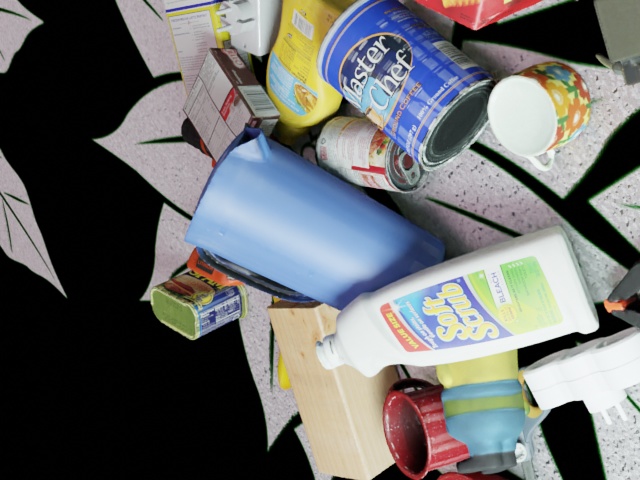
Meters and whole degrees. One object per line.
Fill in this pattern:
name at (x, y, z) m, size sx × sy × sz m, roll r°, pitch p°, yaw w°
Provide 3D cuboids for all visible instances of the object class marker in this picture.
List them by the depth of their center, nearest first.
marker at (0.176, 0.230, 1.117) m, size 0.020 × 0.020 × 0.121 m, roll 61°, pitch 153°, yaw 5°

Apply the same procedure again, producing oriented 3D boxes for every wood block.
wood block at (0.026, 0.156, 1.208) m, size 0.090 × 0.090 × 0.206 m, roll -4°, pitch 107°, yaw 50°

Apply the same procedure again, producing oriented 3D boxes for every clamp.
clamp at (0.313, 0.052, 0.868) m, size 0.172 × 0.039 × 0.120 m, roll -26°, pitch 84°, yaw 56°

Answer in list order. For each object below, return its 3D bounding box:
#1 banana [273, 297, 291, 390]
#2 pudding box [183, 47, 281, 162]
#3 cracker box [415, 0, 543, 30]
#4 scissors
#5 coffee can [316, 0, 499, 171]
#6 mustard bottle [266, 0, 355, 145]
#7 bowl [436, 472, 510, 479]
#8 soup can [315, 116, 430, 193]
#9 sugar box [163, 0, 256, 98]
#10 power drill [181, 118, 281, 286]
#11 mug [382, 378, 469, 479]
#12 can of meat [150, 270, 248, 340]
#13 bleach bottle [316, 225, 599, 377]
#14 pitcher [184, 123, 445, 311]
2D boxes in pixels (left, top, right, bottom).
banana at (-0.039, 0.101, 1.300) m, size 0.070 × 0.037 × 0.198 m, roll 27°, pitch 130°, yaw 60°
pudding box at (-0.097, -0.138, 1.144) m, size 0.113 × 0.039 × 0.090 m, roll 58°, pitch 136°, yaw 30°
cracker box at (0.158, -0.276, 0.765) m, size 0.072 × 0.163 × 0.214 m, roll 35°, pitch 133°, yaw 28°
scissors at (0.217, 0.204, 1.076) m, size 0.096 × 0.016 × 0.202 m, roll -21°, pitch 94°, yaw 52°
coffee can at (0.080, -0.146, 0.973) m, size 0.140 × 0.102 × 0.103 m, roll 44°, pitch 137°, yaw 23°
mustard bottle at (-0.013, -0.176, 1.098) m, size 0.096 × 0.058 × 0.192 m, roll 46°, pitch 138°, yaw 27°
bowl at (0.191, 0.302, 1.115) m, size 0.162 × 0.055 × 0.162 m, roll 41°, pitch 145°, yaw 37°
soup can at (0.052, -0.087, 1.064) m, size 0.102 × 0.068 × 0.068 m, roll 13°, pitch 119°, yaw 45°
sugar box at (-0.128, -0.242, 1.206) m, size 0.094 × 0.048 × 0.176 m, roll 5°, pitch 111°, yaw 47°
power drill at (-0.115, -0.051, 1.250) m, size 0.185 × 0.057 × 0.188 m, roll 23°, pitch 113°, yaw 53°
mug at (0.117, 0.187, 1.120) m, size 0.117 × 0.081 × 0.093 m, roll 50°, pitch 142°, yaw 46°
can of meat at (-0.158, 0.080, 1.382) m, size 0.102 × 0.083 × 0.057 m, roll 23°, pitch 126°, yaw 40°
bleach bottle at (0.117, 0.073, 0.976) m, size 0.251 × 0.068 × 0.102 m, roll -21°, pitch 90°, yaw 17°
pitcher at (-0.007, 0.001, 1.069) m, size 0.243 × 0.145 × 0.149 m, roll 28°, pitch 178°, yaw -3°
